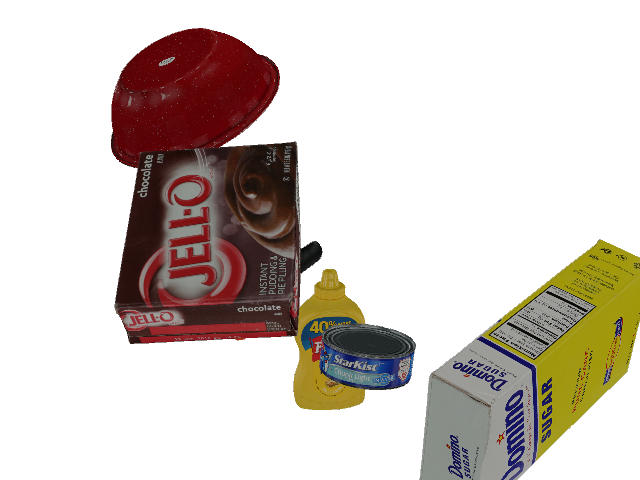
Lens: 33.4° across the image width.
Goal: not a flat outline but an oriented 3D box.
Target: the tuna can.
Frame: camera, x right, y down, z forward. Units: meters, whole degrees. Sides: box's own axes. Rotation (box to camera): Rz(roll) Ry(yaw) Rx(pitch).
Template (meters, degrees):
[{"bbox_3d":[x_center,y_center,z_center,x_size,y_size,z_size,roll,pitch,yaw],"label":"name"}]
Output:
[{"bbox_3d":[0.042,0.105,0.966,0.086,0.034,0.086,6,14,-2],"label":"tuna can"}]

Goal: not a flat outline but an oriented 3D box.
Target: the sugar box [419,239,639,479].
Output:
[{"bbox_3d":[0.130,0.079,0.631,0.048,0.093,0.175,26,43,32],"label":"sugar box"}]

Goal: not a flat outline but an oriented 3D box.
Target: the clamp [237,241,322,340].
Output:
[{"bbox_3d":[-0.062,0.049,1.242,0.120,0.039,0.171,-4,40,8],"label":"clamp"}]

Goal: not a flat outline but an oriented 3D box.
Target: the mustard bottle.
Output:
[{"bbox_3d":[0.012,0.130,1.426,0.096,0.192,0.058,-2,18,-6],"label":"mustard bottle"}]

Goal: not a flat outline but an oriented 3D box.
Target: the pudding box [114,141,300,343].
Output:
[{"bbox_3d":[-0.056,0.000,0.569,0.090,0.113,0.039,-3,-43,4],"label":"pudding box"}]

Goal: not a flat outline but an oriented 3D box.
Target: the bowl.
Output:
[{"bbox_3d":[-0.119,-0.133,0.910,0.162,0.055,0.162,-17,37,13],"label":"bowl"}]
